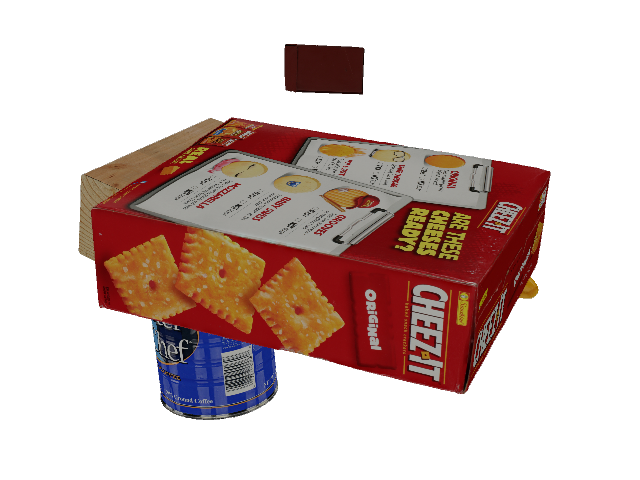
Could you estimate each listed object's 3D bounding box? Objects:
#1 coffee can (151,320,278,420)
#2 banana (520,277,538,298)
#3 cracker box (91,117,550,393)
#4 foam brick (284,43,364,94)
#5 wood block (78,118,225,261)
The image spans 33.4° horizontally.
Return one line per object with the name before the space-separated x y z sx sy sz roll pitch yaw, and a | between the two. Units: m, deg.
coffee can | -0.091 0.064 0.896 0.103 0.140 0.103 -4 20 1
banana | 0.121 0.024 1.078 0.198 0.037 0.069 6 43 11
cracker box | 0.005 -0.001 0.606 0.214 0.072 0.164 12 28 20
foam brick | 0.004 -0.187 1.164 0.078 0.051 0.053 0 11 -16
wood block | -0.145 -0.046 1.103 0.090 0.091 0.205 24 32 23
